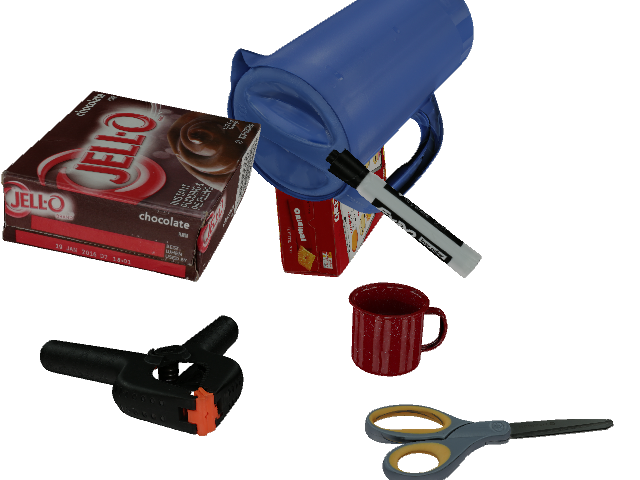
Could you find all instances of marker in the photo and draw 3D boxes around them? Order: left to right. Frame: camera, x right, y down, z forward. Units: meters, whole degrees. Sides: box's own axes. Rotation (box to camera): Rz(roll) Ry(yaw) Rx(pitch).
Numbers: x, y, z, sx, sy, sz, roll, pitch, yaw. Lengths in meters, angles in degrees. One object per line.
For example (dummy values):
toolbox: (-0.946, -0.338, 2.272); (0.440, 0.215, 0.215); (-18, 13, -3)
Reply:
marker: (0.053, -0.020, 0.704); (0.121, 0.020, 0.020); (39, 1, 2)

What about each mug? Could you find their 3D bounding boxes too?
mug: (0.090, 0.104, 1.242); (0.117, 0.081, 0.093); (-2, 22, -8)

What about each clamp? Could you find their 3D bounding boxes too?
clamp: (-0.107, 0.097, 0.810); (0.164, 0.036, 0.210); (-10, 13, -28)

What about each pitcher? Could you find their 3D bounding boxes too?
pitcher: (0.045, -0.143, 0.976); (0.145, 0.149, 0.242); (17, 44, 34)

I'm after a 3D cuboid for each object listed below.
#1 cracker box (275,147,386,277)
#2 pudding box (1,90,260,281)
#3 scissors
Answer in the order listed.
cracker box: (0.013, -0.077, 1.179); (0.072, 0.164, 0.213); (2, 22, 18)
pudding box: (-0.084, -0.029, 0.497); (0.090, 0.039, 0.113); (12, 26, 4)
scissors: (0.134, 0.165, 0.852); (0.202, 0.016, 0.096); (4, 32, 8)
